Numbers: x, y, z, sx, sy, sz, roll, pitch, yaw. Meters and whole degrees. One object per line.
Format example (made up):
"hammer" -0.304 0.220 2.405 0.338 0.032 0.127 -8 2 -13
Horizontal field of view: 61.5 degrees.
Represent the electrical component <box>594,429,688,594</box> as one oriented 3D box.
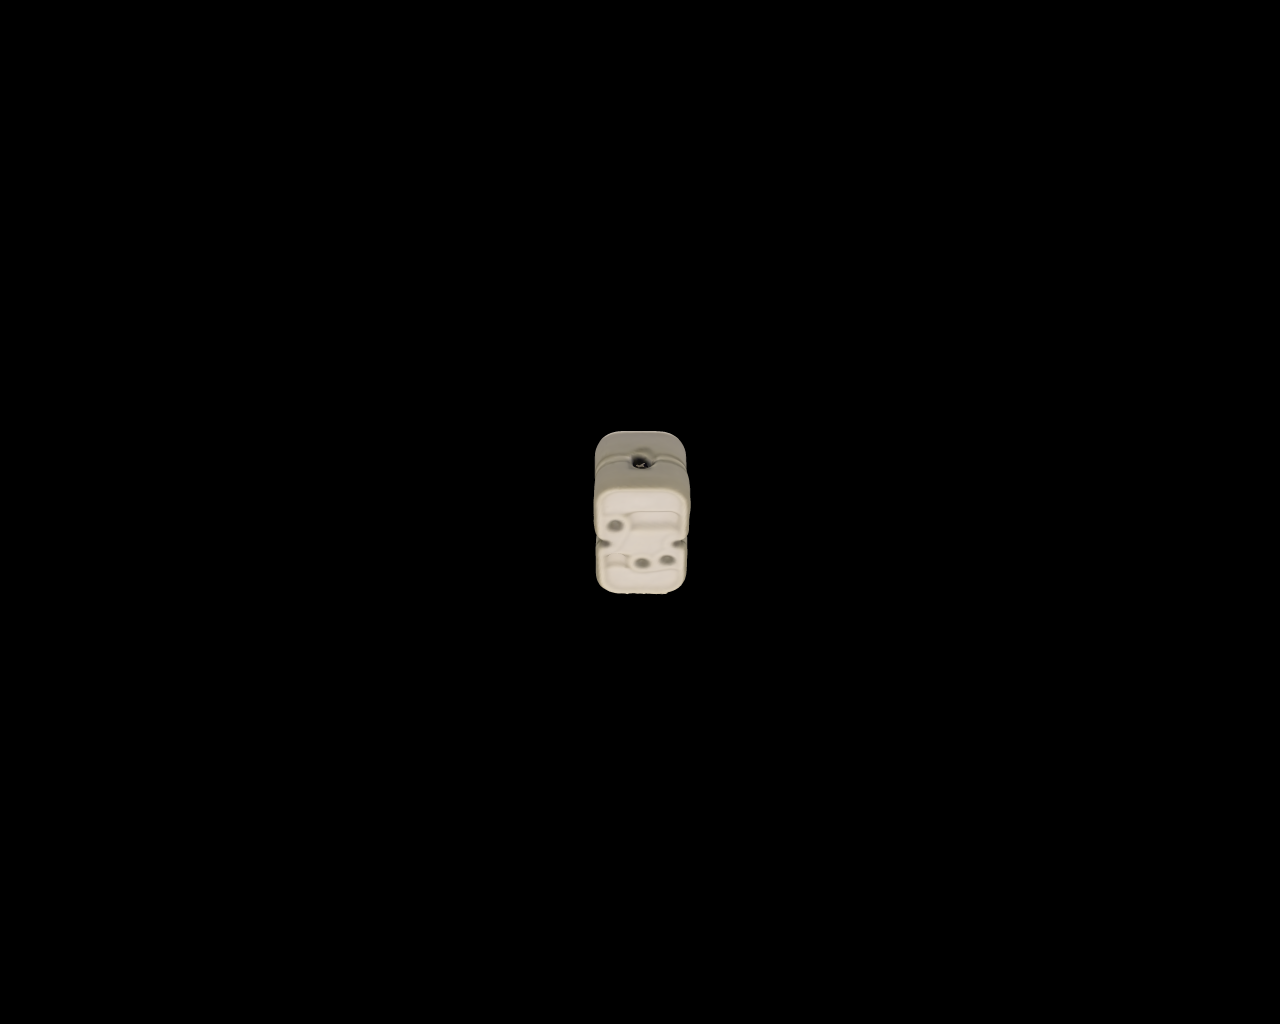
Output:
"electrical component" 0.001 -0.003 0.650 0.054 0.059 0.095 0 -43 0
